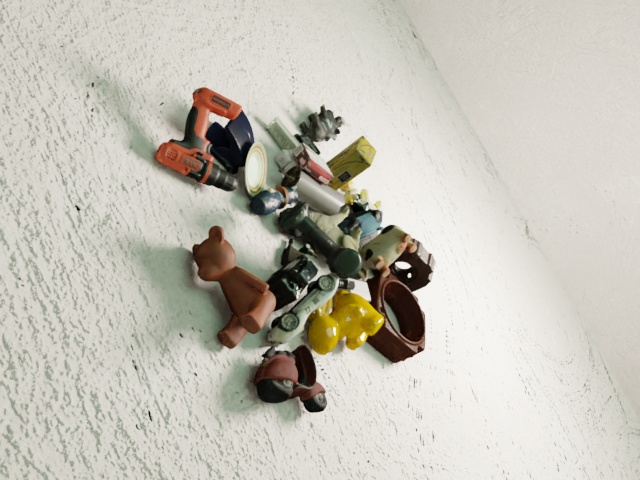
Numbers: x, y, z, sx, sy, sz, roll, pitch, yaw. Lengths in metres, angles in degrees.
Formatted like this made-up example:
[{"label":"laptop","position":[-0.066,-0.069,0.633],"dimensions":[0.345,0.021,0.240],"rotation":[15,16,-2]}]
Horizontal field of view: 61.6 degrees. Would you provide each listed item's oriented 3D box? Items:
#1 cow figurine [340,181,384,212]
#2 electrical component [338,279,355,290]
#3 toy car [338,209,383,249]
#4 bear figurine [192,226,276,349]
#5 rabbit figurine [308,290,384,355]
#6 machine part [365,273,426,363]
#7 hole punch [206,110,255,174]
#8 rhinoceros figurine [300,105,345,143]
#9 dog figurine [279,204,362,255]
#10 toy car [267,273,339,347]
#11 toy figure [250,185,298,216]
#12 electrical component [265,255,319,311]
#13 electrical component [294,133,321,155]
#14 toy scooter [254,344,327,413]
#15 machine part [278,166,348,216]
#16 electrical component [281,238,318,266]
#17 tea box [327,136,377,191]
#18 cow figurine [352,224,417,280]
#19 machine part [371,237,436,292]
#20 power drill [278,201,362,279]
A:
[{"label":"cow figurine","position":[0.117,-0.101,1.590],"dimensions":[0.167,0.068,0.098],"rotation":[35,45,-29]},{"label":"electrical component","position":[0.043,0.100,1.229],"dimensions":[0.094,0.063,0.021],"rotation":[16,80,-64]},{"label":"toy car","position":[0.111,-0.022,1.484],"dimensions":[0.161,0.109,0.102],"rotation":[-29,106,-47]},{"label":"bear figurine","position":[-0.176,0.083,1.006],"dimensions":[0.195,0.120,0.132],"rotation":[49,37,-10]},{"label":"rabbit figurine","position":[0.037,0.184,1.208],"dimensions":[0.173,0.122,0.162],"rotation":[-30,85,-41]},{"label":"machine part","position":[0.192,0.202,1.415],"dimensions":[0.201,0.087,0.201],"rotation":[41,35,-23]},{"label":"hole punch","position":[-0.200,-0.236,1.267],"dimensions":[0.115,0.092,0.142],"rotation":[46,31,-24]},{"label":"rhinoceros figurine","position":[0.016,-0.354,1.657],"dimensions":[0.112,0.073,0.190],"rotation":[53,34,-6]},{"label":"dog figurine","position":[-0.005,-0.004,1.330],"dimensions":[0.190,0.121,0.172],"rotation":[-7,59,-42]},{"label":"toy car","position":[-0.032,0.142,1.121],"dimensions":[0.056,0.073,0.202],"rotation":[47,64,-1]},{"label":"toy figure","position":[-0.108,-0.100,1.295],"dimensions":[0.058,0.064,0.154],"rotation":[50,33,7]},{"label":"electrical component","position":[-0.068,0.091,1.124],"dimensions":[0.058,0.134,0.115],"rotation":[51,36,-9]},{"label":"electrical component","position":[-0.038,-0.241,1.519],"dimensions":[0.075,0.048,0.119],"rotation":[-18,77,-55]},{"label":"toy scooter","position":[-0.057,0.257,1.056],"dimensions":[0.183,0.075,0.135],"rotation":[30,42,-40]},{"label":"machine part","position":[-0.016,-0.123,1.421],"dimensions":[0.243,0.079,0.079],"rotation":[29,43,-34]},{"label":"electrical component","position":[-0.048,0.047,1.267],"dimensions":[0.078,0.045,0.102],"rotation":[44,35,-22]},{"label":"tea box","position":[0.071,-0.208,1.520],"dimensions":[0.068,0.169,0.098],"rotation":[46,36,-15]},{"label":"cow figurine","position":[0.141,0.035,1.405],"dimensions":[0.085,0.195,0.127],"rotation":[48,0,-42]},{"label":"machine part","position":[0.232,0.073,1.502],"dimensions":[0.179,0.179,0.056],"rotation":[44,39,-20]},{"label":"power drill","position":[0.003,0.010,1.209],"dimensions":[0.207,0.086,0.232],"rotation":[50,-6,-9]}]
